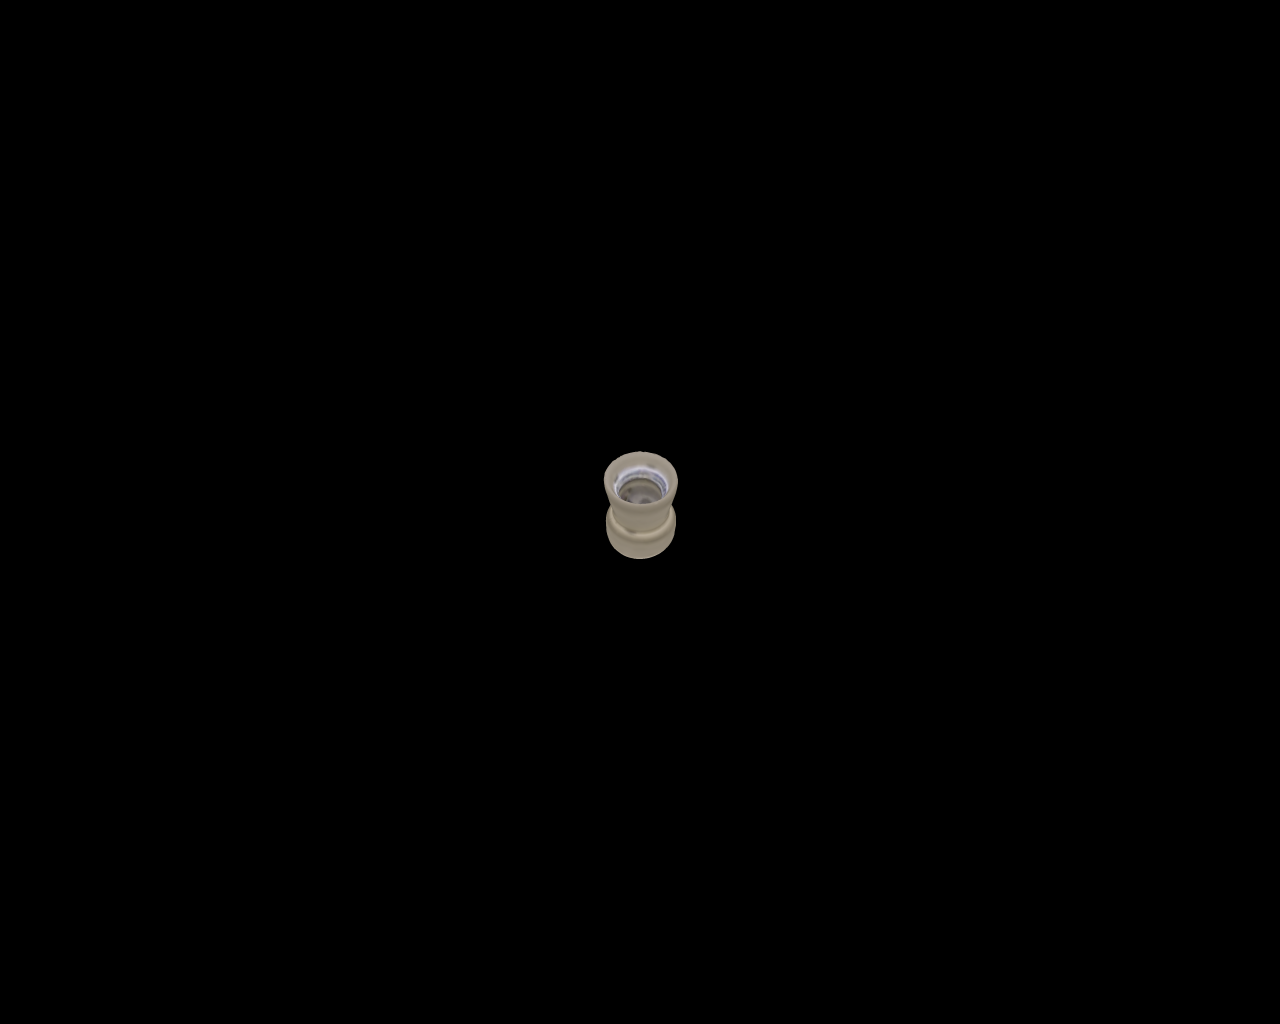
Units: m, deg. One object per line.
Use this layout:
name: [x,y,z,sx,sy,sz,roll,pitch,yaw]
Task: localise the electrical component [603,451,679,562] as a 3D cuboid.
electrical component: [0.001,-0.003,0.650,0.045,0.045,0.055,0,-40,0]
